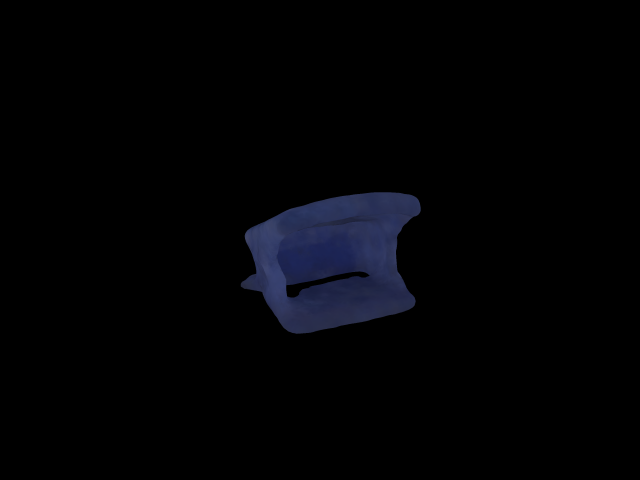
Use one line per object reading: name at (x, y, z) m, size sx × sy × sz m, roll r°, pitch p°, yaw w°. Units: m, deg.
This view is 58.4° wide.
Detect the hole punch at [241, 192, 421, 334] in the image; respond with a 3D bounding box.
hole punch at (0.004, 0.001, 0.400) m, size 0.109 × 0.091 × 0.100 m, roll -9°, pitch 24°, yaw -22°
